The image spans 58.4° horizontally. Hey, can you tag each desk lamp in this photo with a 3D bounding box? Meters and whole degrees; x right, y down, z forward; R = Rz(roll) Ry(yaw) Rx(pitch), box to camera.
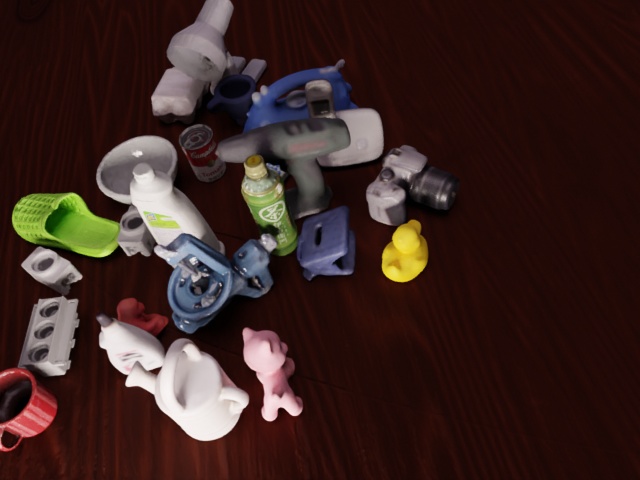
[{"bbox_3d":[-0.224,-0.407,1.251,0.117,0.214,0.203,13,58,18],"label":"desk lamp"}]

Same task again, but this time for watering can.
[{"bbox_3d":[-0.192,0.212,0.822,0.173,0.194,0.101,-12,54,1],"label":"watering can"}]

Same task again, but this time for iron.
[{"bbox_3d":[-0.053,-0.286,1.181,0.258,0.142,0.118,-15,54,-1],"label":"iron"}]

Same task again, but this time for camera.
[{"bbox_3d":[0.172,-0.099,1.036,0.136,0.101,0.143,23,62,24],"label":"camera"}]

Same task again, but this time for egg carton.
[{"bbox_3d":[-0.316,-0.332,1.303,0.107,0.069,0.150,5,56,13],"label":"egg carton"}]

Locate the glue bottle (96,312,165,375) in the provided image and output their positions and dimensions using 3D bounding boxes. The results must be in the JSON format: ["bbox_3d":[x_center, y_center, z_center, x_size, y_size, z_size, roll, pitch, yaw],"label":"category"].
[{"bbox_3d":[-0.306,0.157,0.893,0.078,0.173,0.037,-17,54,-2],"label":"glue bottle"}]

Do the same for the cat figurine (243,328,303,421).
[{"bbox_3d":[-0.076,0.193,0.863,0.067,0.118,0.127,-17,54,-2],"label":"cat figurine"}]

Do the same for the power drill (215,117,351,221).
[{"bbox_3d":[-0.052,-0.130,1.030,0.229,0.209,0.075,-20,54,-4],"label":"power drill"}]

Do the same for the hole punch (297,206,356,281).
[{"bbox_3d":[0.009,0.004,0.998,0.101,0.091,0.108,-3,55,8],"label":"hole punch"}]

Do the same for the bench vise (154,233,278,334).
[{"bbox_3d":[-0.175,0.035,0.928,0.121,0.220,0.208,28,64,26],"label":"bench vise"}]

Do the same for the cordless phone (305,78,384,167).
[{"bbox_3d":[0.045,-0.232,1.099,0.147,0.185,0.094,-10,54,3],"label":"cordless phone"}]

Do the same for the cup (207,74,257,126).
[{"bbox_3d":[-0.182,-0.287,1.233,0.118,0.095,0.091,-37,57,-16],"label":"cup"}]

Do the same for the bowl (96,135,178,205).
[{"bbox_3d":[-0.359,-0.129,1.165,0.167,0.075,0.167,-5,55,7],"label":"bowl"}]

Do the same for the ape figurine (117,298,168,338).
[{"bbox_3d":[-0.308,0.130,0.963,0.077,0.092,0.076,36,68,29],"label":"ape figurine"}]

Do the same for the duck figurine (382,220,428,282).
[{"bbox_3d":[0.144,0.013,0.972,0.077,0.086,0.105,22,62,23],"label":"duck figurine"}]
